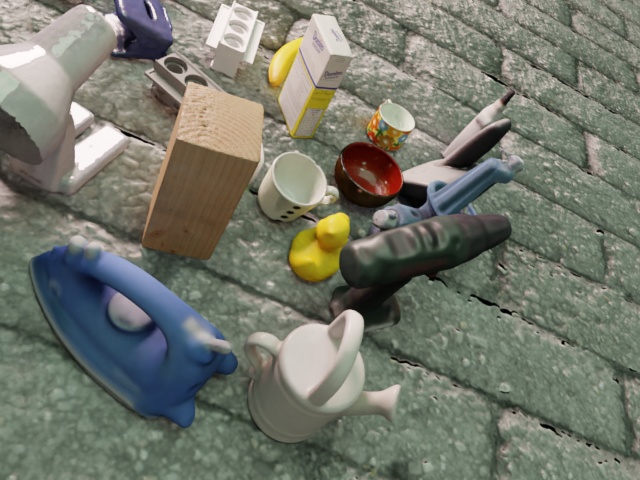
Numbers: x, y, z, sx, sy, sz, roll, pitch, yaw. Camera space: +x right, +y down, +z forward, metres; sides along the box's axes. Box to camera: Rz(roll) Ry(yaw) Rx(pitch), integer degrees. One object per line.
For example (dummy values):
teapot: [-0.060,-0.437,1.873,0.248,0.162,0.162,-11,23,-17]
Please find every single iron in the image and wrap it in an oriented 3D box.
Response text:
iron: [-0.200,0.070,0.595,0.258,0.141,0.119,38,48,1]

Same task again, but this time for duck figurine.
duck figurine: [0.007,0.003,0.794,0.077,0.086,0.105,38,48,1]

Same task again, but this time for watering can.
watering can: [0.005,0.144,0.619,0.173,0.193,0.101,12,53,-21]

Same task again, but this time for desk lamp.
desk lamp: [-0.306,-0.151,0.647,0.118,0.213,0.203,34,48,-3]

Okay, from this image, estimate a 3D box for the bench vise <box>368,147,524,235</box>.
bench vise: [0.187,-0.038,0.833,0.208,0.219,0.121,-24,71,-38]

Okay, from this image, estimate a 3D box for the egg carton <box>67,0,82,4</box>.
egg carton: [-0.414,-0.440,0.892,0.150,0.069,0.107,29,48,-8]

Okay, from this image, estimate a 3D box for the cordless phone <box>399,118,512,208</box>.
cordless phone: [0.220,-0.131,0.941,0.148,0.185,0.094,-28,73,-39]

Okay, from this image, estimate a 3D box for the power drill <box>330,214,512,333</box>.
power drill: [0.110,0.040,0.742,0.230,0.208,0.075,-8,62,-33]

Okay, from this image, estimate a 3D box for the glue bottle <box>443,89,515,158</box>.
glue bottle: [0.297,-0.210,1.048,0.078,0.173,0.037,-31,76,-40]

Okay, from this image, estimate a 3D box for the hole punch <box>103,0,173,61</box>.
hole punch: [-0.277,-0.343,0.883,0.101,0.091,0.108,-5,60,-31]
